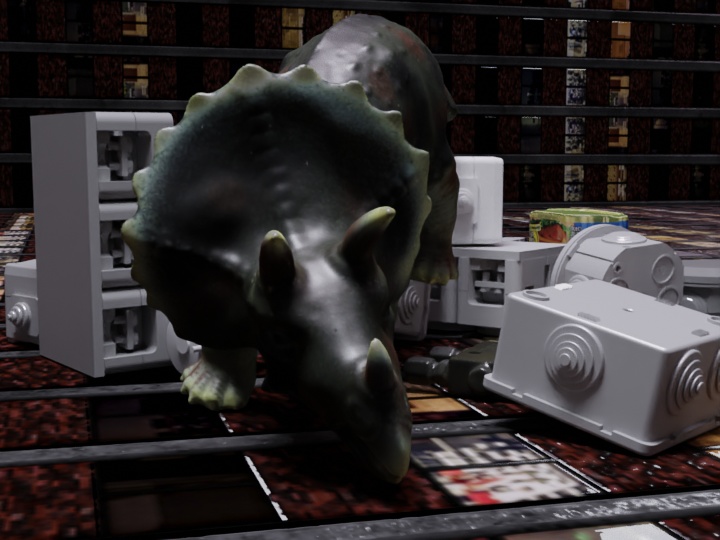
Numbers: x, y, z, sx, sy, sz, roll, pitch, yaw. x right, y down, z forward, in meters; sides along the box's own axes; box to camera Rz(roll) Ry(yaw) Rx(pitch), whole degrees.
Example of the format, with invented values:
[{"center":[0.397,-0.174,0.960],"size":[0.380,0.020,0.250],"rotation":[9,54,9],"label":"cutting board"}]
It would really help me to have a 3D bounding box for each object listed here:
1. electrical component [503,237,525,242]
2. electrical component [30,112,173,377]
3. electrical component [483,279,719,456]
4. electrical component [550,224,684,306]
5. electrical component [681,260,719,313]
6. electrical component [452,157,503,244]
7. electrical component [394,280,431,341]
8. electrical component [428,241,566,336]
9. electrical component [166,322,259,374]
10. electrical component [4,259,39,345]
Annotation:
[{"center":[0.103,0.002,0.912],"size":[0.050,0.055,0.089],"rotation":[3,7,27],"label":"electrical component"},{"center":[-0.152,-0.019,0.652],"size":[0.062,0.150,0.089],"rotation":[-5,8,-36],"label":"electrical component"},{"center":[0.120,0.040,0.501],"size":[0.100,0.048,0.100],"rotation":[20,18,39],"label":"electrical component"},{"center":[0.170,0.012,0.708],"size":[0.080,0.080,0.051],"rotation":[-3,12,-26],"label":"electrical component"},{"center":[0.243,0.021,0.759],"size":[0.080,0.051,0.080],"rotation":[0,6,0],"label":"electrical component"},{"center":[0.074,-0.052,0.787],"size":[0.061,0.061,0.096],"rotation":[-1,6,-9],"label":"electrical component"},{"center":[0.000,0.000,0.737],"size":[0.100,0.099,0.048],"rotation":[3,-6,28],"label":"electrical component"},{"center":[0.071,0.011,0.801],"size":[0.150,0.061,0.089],"rotation":[4,7,35],"label":"electrical component"},{"center":[-0.076,0.039,0.627],"size":[0.040,0.040,0.078],"rotation":[5,8,41],"label":"electrical component"},{"center":[-0.196,0.018,0.731],"size":[0.062,0.061,0.096],"rotation":[5,8,41],"label":"electrical component"}]
